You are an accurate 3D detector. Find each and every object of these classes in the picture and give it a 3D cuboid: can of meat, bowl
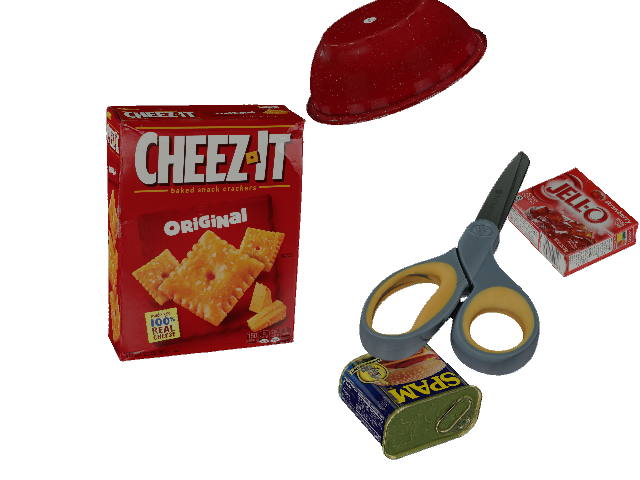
[{"bbox_3d":[0.078,0.138,0.955,0.101,0.057,0.084,-13,35,-27],"label":"can of meat"},{"bbox_3d":[0.053,-0.160,0.885,0.162,0.055,0.162,-21,26,11],"label":"bowl"}]

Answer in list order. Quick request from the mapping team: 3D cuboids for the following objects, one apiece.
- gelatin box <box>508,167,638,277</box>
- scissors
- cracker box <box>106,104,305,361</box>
[{"bbox_3d":[0.213,-0.018,0.911,0.073,0.030,0.089,-23,45,-13],"label":"gelatin box"},{"bbox_3d":[0.099,0.010,0.571,0.096,0.016,0.201,24,43,31],"label":"scissors"},{"bbox_3d":[-0.102,-0.008,0.941,0.164,0.214,0.072,-3,19,-21],"label":"cracker box"}]
